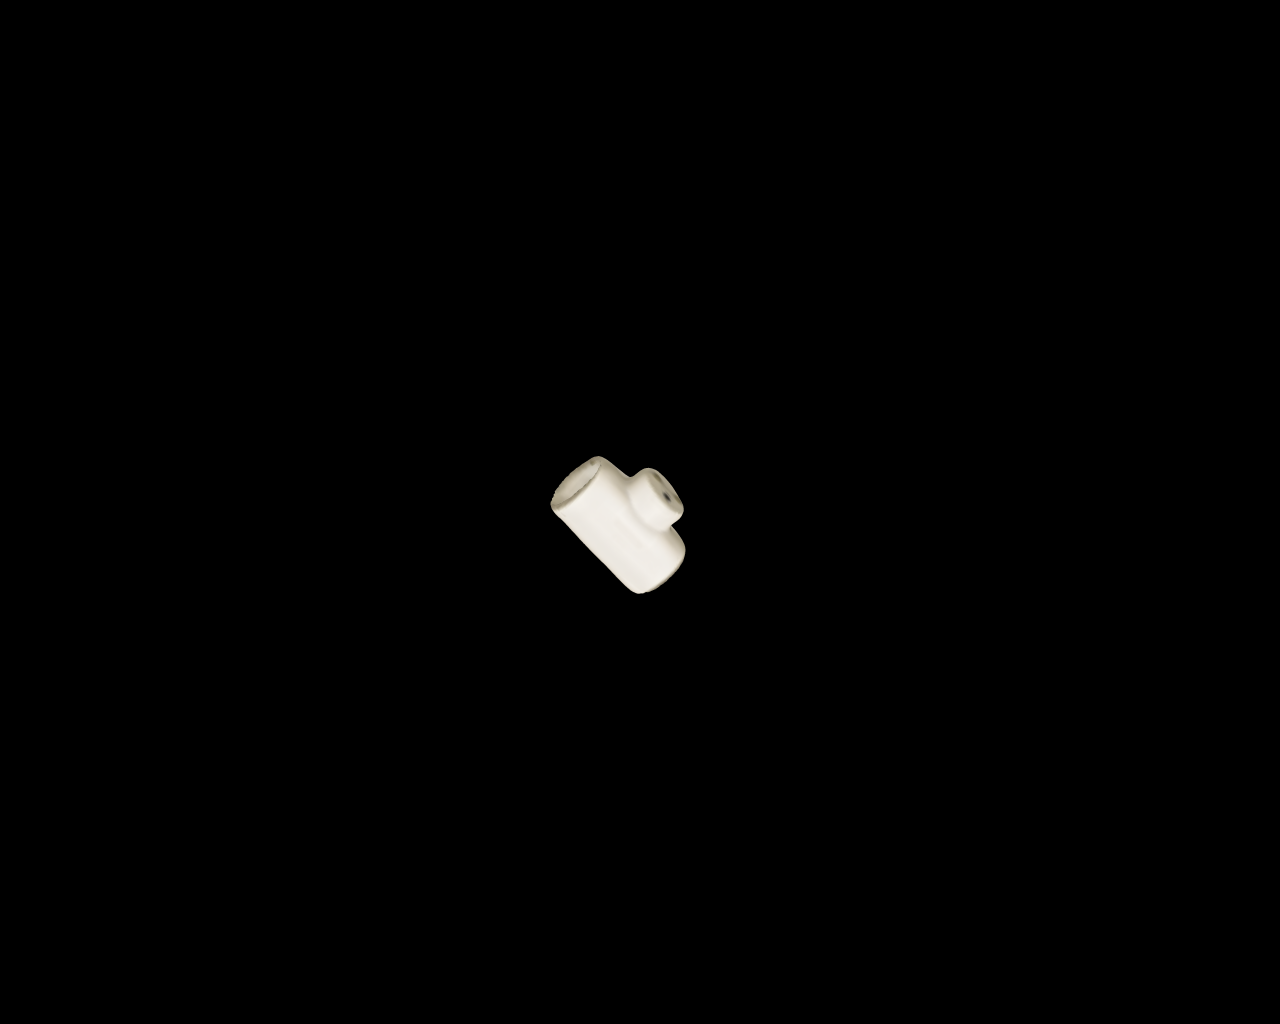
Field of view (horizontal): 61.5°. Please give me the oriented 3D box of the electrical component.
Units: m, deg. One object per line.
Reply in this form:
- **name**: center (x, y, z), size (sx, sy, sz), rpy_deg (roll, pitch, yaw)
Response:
- **electrical component**: center (0.001, -0.003, 0.650), size (0.079, 0.077, 0.043), rpy_deg (-38, 20, 16)
